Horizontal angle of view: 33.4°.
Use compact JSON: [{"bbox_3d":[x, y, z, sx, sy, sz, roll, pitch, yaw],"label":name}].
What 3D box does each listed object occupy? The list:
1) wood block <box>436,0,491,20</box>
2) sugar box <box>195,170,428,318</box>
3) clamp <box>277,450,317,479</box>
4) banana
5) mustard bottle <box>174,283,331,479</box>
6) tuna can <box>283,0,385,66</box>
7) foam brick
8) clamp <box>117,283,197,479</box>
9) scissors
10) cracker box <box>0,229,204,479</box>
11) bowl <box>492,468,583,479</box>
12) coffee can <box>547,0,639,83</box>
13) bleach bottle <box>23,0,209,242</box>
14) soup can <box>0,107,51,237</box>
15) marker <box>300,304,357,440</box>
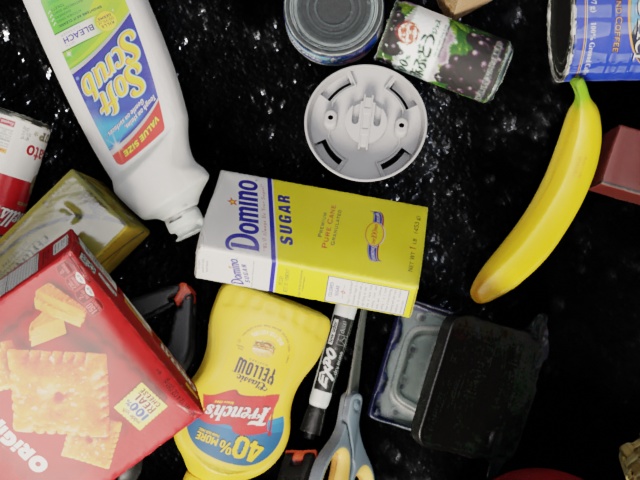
[{"bbox_3d":[0.177,-0.274,0.868,0.206,0.090,0.091,-29,86,1],"label":"wood block"},{"bbox_3d":[-0.006,0.001,0.862,0.176,0.048,0.093,11,46,0],"label":"sugar box"},{"bbox_3d":[-0.016,0.275,0.847,0.036,0.164,0.210,-4,64,19],"label":"clamp"},{"bbox_3d":[0.184,-0.034,0.872,0.069,0.037,0.198,18,99,-32],"label":"banana"},{"bbox_3d":[-0.067,0.136,0.872,0.096,0.058,0.191,21,89,-9],"label":"mustard bottle"},{"bbox_3d":[0.012,-0.192,0.897,0.086,0.034,0.086,0,87,2],"label":"tuna can"},{"bbox_3d":[0.267,-0.057,0.873,0.078,0.053,0.051,16,88,1],"label":"foam brick"},{"bbox_3d":[-0.153,0.115,0.886,0.171,0.039,0.120,-45,89,-1],"label":"clamp"},{"bbox_3d":[0.032,0.151,0.882,0.016,0.096,0.201,-2,55,34],"label":"scissors"},{"bbox_3d":[-0.220,0.122,0.790,0.213,0.072,0.164,-36,107,-3],"label":"cracker box"},{"bbox_3d":[0.171,0.230,0.839,0.162,0.055,0.162,3,128,4],"label":"bowl"},{"bbox_3d":[0.261,-0.179,0.854,0.140,0.103,0.103,-1,87,2],"label":"coffee can"},{"bbox_3d":[-0.154,-0.121,0.886,0.102,0.068,0.251,-26,89,0],"label":"bleach bottle"},{"bbox_3d":[-0.270,-0.056,0.884,0.068,0.068,0.102,17,87,2],"label":"soup can"},{"bbox_3d":[0.007,0.108,0.891,0.020,0.020,0.121,16,88,2],"label":"marker"}]
